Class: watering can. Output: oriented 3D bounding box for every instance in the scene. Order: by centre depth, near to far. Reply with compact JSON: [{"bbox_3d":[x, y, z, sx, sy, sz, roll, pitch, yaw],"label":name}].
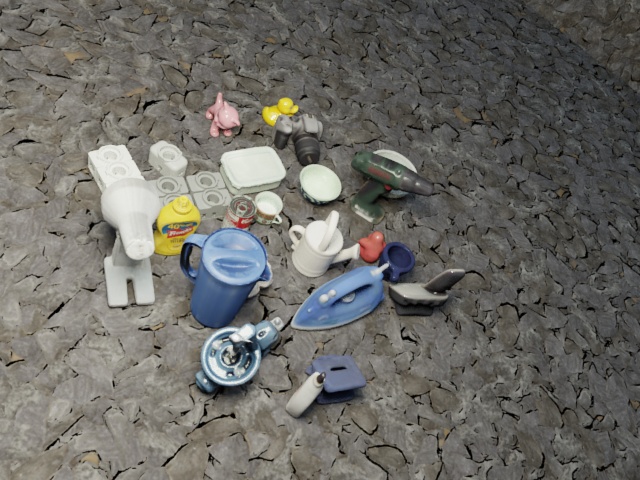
[{"bbox_3d":[0.013,0.003,1.407,0.173,0.194,0.101,6,55,-20],"label":"watering can"}]

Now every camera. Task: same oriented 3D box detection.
[{"bbox_3d":[-0.053,-0.291,1.641,0.143,0.100,0.136,3,57,-22],"label":"camera"}]

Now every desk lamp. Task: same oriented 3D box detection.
[{"bbox_3d":[-0.395,0.005,1.213,0.118,0.213,0.203,-4,59,-26],"label":"desk lamp"}]

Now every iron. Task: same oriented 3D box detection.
[{"bbox_3d":[0.054,0.131,1.371,0.259,0.141,0.118,-23,69,-34],"label":"iron"}]

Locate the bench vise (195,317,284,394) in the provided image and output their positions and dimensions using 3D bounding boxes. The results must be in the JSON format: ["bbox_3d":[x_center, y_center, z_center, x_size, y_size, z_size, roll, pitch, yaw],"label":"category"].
[{"bbox_3d":[-0.159,0.204,1.176,0.121,0.219,0.208,34,51,2],"label":"bench vise"}]

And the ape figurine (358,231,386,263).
[{"bbox_3d":[0.143,0.011,1.525,0.078,0.092,0.076,23,51,-7],"label":"ape figurine"}]

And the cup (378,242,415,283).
[{"bbox_3d":[0.188,0.076,1.498,0.092,0.095,0.118,21,51,-9],"label":"cup"}]

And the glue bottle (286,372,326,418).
[{"bbox_3d":[-0.019,0.310,1.194,0.037,0.173,0.078,35,51,3],"label":"glue bottle"}]

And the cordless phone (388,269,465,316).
[{"bbox_3d":[0.271,0.114,1.450,0.148,0.185,0.094,0,57,-24],"label":"cordless phone"}]

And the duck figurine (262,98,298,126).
[{"bbox_3d":[-0.114,-0.383,1.688,0.105,0.086,0.077,6,55,-20],"label":"duck figurine"}]

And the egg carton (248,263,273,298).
[{"bbox_3d":[-0.184,0.064,1.358,0.150,0.069,0.107,46,52,11],"label":"egg carton"}]

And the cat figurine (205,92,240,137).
[{"bbox_3d":[-0.264,-0.347,1.576,0.067,0.117,0.127,-7,60,-27],"label":"cat figurine"}]

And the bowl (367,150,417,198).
[{"bbox_3d":[0.202,-0.183,1.696,0.168,0.074,0.167,12,54,-16],"label":"bowl"}]

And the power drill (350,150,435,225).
[{"bbox_3d":[0.175,-0.139,1.568,0.229,0.208,0.076,32,51,0],"label":"power drill"}]

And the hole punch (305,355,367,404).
[{"bbox_3d":[0.035,0.302,1.277,0.109,0.091,0.101,-2,59,-25],"label":"hole punch"}]
